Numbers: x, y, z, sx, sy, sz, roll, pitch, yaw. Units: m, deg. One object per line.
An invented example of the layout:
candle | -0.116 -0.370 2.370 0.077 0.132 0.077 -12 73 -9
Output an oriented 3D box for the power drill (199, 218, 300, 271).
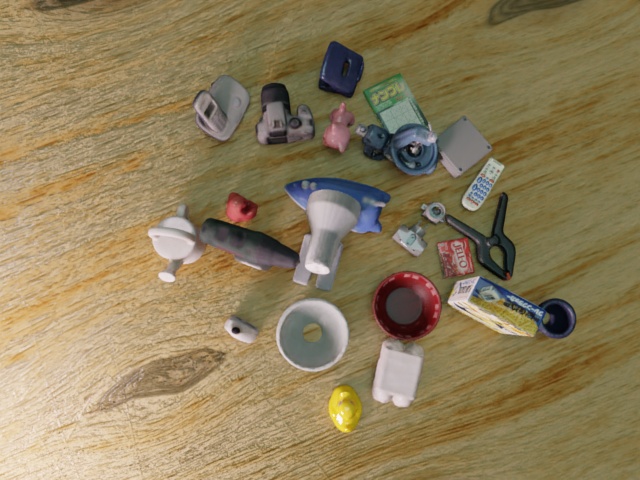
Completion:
power drill | -0.149 0.017 1.287 0.229 0.208 0.076 19 83 2

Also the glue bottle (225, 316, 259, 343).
glue bottle | -0.181 0.201 1.282 0.078 0.173 0.037 32 84 3

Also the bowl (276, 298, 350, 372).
bowl | -0.016 0.218 1.332 0.167 0.074 0.167 0 83 -1

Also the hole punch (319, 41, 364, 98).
hole punch | 0.054 -0.419 1.404 0.101 0.091 0.109 17 83 1

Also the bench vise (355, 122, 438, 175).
bench vise | 0.183 -0.216 1.316 0.207 0.219 0.121 3 83 0

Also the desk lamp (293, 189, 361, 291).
desk lamp | 0.012 0.005 1.289 0.118 0.213 0.203 14 83 1

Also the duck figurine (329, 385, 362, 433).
duck figurine | 0.060 0.389 1.307 0.077 0.086 0.104 -4 83 -1

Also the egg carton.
egg carton | 0.182 0.307 1.327 0.107 0.069 0.150 13 83 1

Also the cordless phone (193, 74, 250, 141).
cordless phone | -0.237 -0.326 1.340 0.094 0.185 0.148 25 83 2

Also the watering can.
watering can | -0.324 0.004 1.293 0.101 0.194 0.173 -13 83 -2

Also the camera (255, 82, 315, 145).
camera | -0.088 -0.311 1.383 0.143 0.101 0.137 -7 83 -2

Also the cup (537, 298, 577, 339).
cup | 0.523 0.189 1.336 0.118 0.095 0.092 -25 84 -4

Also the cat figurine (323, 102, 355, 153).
cat figurine | 0.045 -0.267 1.371 0.067 0.117 0.128 12 83 1

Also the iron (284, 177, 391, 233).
iron | 0.035 -0.101 1.339 0.258 0.141 0.119 15 83 1

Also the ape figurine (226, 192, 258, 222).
ape figurine | -0.191 -0.082 1.357 0.076 0.092 0.078 -31 84 -4
